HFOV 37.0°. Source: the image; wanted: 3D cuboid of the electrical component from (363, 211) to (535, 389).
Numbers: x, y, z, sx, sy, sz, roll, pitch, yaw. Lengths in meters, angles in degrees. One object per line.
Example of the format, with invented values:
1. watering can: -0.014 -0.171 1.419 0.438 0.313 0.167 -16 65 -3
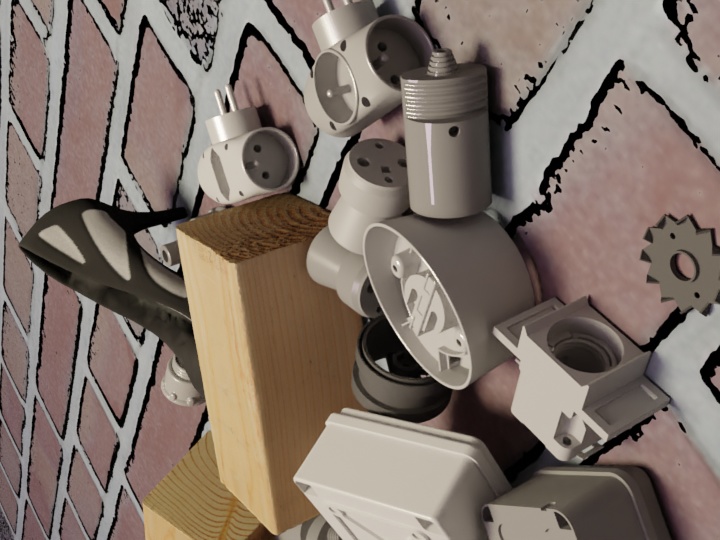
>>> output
1. electrical component: 0.045 0.014 0.579 0.099 0.064 0.099 36 137 43

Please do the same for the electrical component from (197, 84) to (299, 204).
1. electrical component: -0.084 -0.089 0.747 0.077 0.043 0.079 -6 103 59

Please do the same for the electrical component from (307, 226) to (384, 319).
1. electrical component: 0.000 0.000 0.664 0.055 0.045 0.045 35 136 44

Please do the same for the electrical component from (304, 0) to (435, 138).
1. electrical component: -0.003 -0.121 0.592 0.077 0.044 0.079 -24 87 60

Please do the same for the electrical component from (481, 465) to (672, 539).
1. electrical component: 0.121 0.160 0.553 0.078 0.057 0.113 -17 94 60

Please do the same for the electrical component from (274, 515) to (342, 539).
1. electrical component: -0.032 0.206 0.846 0.081 0.043 0.043 -14 96 60

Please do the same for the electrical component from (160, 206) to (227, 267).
1. electrical component: -0.124 -0.020 0.836 0.048 0.062 0.048 37 137 44

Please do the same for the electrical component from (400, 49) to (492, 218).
1. electrical component: 0.044 -0.072 0.547 0.043 0.043 0.081 27 130 50

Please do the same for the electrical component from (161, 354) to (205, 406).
1. electrical component: -0.153 0.089 0.974 0.048 0.048 0.062 47 137 33

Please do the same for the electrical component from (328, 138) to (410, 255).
1. electrical component: 0.008 -0.042 0.624 0.045 0.045 0.055 51 146 28

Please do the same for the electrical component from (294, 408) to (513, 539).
1. electrical component: 0.035 0.140 0.622 0.109 0.056 0.108 6 141 41

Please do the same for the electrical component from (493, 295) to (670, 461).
1. electrical component: 0.105 0.055 0.530 0.081 0.042 0.063 46 147 36
